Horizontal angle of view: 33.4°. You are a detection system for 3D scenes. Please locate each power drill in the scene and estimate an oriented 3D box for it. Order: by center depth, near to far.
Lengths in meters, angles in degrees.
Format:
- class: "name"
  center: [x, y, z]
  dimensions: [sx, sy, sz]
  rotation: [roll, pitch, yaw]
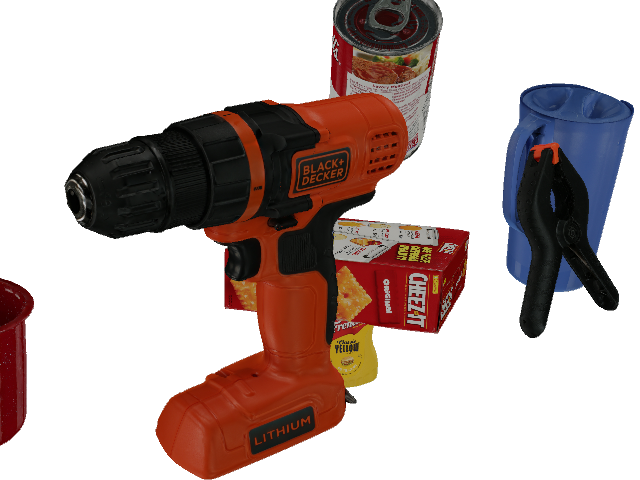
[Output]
- class: "power drill"
  center: [-0.040, 0.024, 0.529]
  dimensions: [0.184, 0.188, 0.057]
  rotation: [-15, 35, -36]

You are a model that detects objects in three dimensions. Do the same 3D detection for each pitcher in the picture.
- class: "pitcher"
  center: [0.289, -0.060, 1.310]
  dimensions: [0.149, 0.243, 0.145]
  rotation: [4, 27, 2]

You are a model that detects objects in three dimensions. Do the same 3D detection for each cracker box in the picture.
- class: "cracker box"
  center: [0.030, 0.030, 1.074]
  dimensions: [0.214, 0.072, 0.164]
  rotation: [6, 16, 16]

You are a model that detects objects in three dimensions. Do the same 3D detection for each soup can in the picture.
- class: "soup can"
  center: [0.040, -0.106, 0.693]
  dimensions: [0.068, 0.068, 0.102]
  rotation: [0, -39, -2]

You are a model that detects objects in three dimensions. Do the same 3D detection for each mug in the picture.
- class: "mug"
  center: [-0.222, 0.078, 0.623]
  dimensions: [0.093, 0.081, 0.117]
  rotation: [12, 22, 20]

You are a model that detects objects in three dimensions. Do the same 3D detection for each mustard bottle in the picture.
- class: "mustard bottle"
  center: [0.031, 0.104, 1.449]
  dimensions: [0.096, 0.192, 0.058]
  rotation: [-4, 21, -11]

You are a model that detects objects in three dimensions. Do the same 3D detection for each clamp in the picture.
- class: "clamp"
  center: [0.207, 0.002, 0.956]
  dimensions: [0.120, 0.171, 0.039]
  rotation: [-25, 9, -39]
